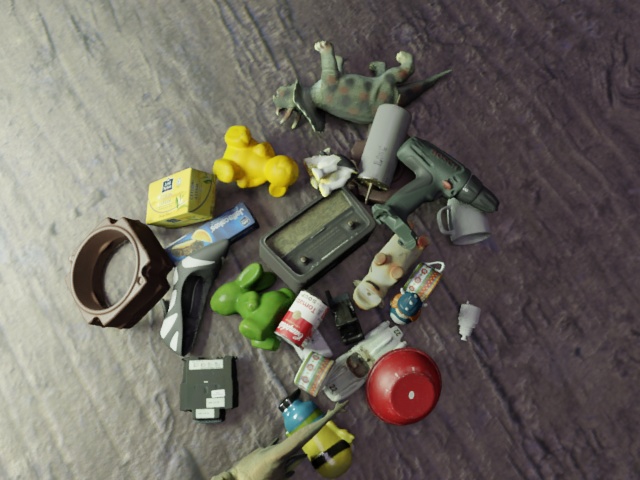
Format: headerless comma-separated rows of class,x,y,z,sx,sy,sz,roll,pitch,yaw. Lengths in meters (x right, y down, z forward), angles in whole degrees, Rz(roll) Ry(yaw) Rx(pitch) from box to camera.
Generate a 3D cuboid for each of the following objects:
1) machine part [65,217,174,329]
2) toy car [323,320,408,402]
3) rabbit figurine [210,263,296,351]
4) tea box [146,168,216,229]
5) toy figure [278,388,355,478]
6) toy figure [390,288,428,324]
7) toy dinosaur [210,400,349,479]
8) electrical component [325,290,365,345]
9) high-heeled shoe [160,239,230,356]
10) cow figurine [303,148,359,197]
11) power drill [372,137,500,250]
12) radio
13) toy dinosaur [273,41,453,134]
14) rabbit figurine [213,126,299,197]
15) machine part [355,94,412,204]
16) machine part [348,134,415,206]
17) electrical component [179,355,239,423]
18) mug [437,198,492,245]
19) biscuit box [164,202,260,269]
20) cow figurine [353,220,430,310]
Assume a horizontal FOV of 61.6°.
machine part,-0.424,0.068,1.122,0.201,0.087,0.201,-43,64,7
toy car,0.088,0.247,1.097,0.202,0.056,0.073,-38,78,-4
rabbit figurine,-0.148,0.127,1.113,0.170,0.121,0.159,18,76,23
tea box,-0.298,-0.084,1.144,0.170,0.068,0.098,-12,72,44
toy figure,-0.012,0.384,1.059,0.180,0.082,0.089,45,53,9
toy figure,0.172,0.135,1.065,0.064,0.154,0.058,6,76,4
toy dinosaur,-0.123,0.441,0.979,0.471,0.198,0.105,-45,77,27
electrical component,0.048,0.149,1.104,0.048,0.074,0.119,-19,38,1
high-heeled shoe,-0.250,0.121,1.114,0.248,0.086,0.145,-44,60,18
cow figurine,0.020,-0.155,1.142,0.098,0.167,0.068,-25,115,-4
power drill,0.220,-0.079,1.057,0.232,0.086,0.207,43,79,-1
radio,-0.002,-0.003,1.121,0.229,0.073,0.131,-37,77,-19
toy dinosaur,0.092,-0.321,1.195,0.405,0.131,0.192,6,90,1
rabbit figurine,-0.117,-0.148,1.147,0.173,0.162,0.122,15,77,29
machine part,0.133,-0.192,1.121,0.079,0.079,0.243,18,81,8
machine part,0.143,-0.156,1.181,0.179,0.056,0.179,-1,78,5
electrical component,-0.228,0.306,1.106,0.115,0.058,0.134,-2,77,6
mug,0.298,-0.050,1.135,0.110,0.080,0.107,-3,70,-9
biscuit box,-0.233,-0.005,1.171,0.203,0.062,0.059,-32,79,-3
cow figurine,0.136,0.064,1.112,0.085,0.127,0.195,37,69,10
